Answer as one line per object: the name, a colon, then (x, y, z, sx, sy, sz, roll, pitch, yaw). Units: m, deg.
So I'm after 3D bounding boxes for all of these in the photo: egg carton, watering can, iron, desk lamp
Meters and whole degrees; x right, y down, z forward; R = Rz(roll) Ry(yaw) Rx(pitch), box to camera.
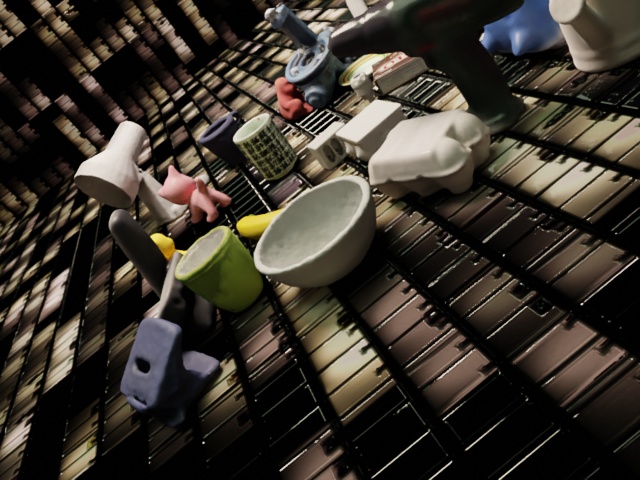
egg carton: (0.133, -0.104, 0.708, 0.149, 0.069, 0.107, -2, 44, 49)
watering can: (0.310, -0.297, 0.652, 0.100, 0.194, 0.173, -22, 32, 29)
iron: (0.329, -0.373, 0.804, 0.258, 0.142, 0.118, -41, 27, -5)
desk lamp: (-0.381, -0.131, 1.217, 0.117, 0.214, 0.203, -10, 38, 43)

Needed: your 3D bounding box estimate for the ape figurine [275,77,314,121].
ape figurine: (-0.064, -0.311, 1.242, 0.076, 0.092, 0.078, -17, 34, 36)

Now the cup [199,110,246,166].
cup: (-0.195, -0.219, 1.258, 0.091, 0.095, 0.118, -6, 41, 46)

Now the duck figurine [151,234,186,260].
duck figurine: (-0.254, 0.029, 0.957, 0.077, 0.086, 0.104, -42, 27, -8)

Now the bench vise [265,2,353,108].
bench vise: (-0.032, -0.412, 1.217, 0.121, 0.220, 0.207, -26, 30, 23)

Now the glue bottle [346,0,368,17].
glue bottle: (0.089, -0.514, 1.279, 0.037, 0.173, 0.078, -30, 28, 15)

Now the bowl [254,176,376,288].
bowl: (0.006, 0.002, 0.692, 0.167, 0.075, 0.167, -29, 28, 18)

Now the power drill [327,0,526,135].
power drill: (0.152, -0.219, 0.708, 0.229, 0.209, 0.075, -24, 30, 26)

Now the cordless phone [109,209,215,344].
cordless phone: (-0.232, 0.053, 0.782, 0.094, 0.185, 0.147, -34, 27, 8)

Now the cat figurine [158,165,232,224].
cat figurine: (-0.252, -0.093, 1.107, 0.127, 0.118, 0.067, -5, 42, 47)

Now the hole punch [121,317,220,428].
hole punch: (-0.191, 0.155, 0.680, 0.108, 0.091, 0.101, -1, 45, 50)
